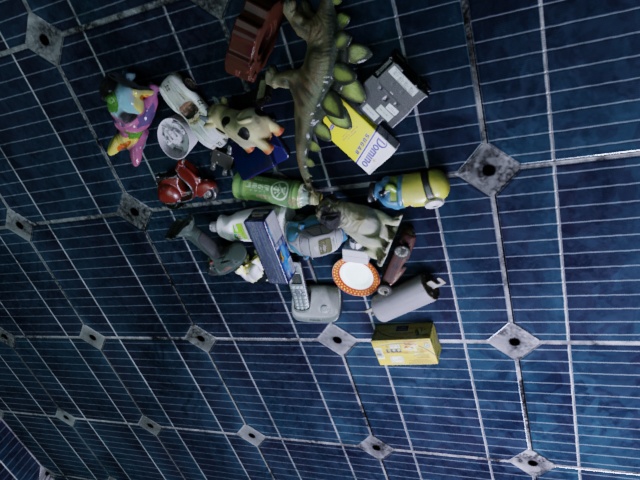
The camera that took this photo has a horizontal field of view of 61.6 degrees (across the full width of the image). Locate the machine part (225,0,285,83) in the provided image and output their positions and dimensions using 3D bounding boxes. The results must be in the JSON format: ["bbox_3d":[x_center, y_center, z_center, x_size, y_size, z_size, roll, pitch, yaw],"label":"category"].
[{"bbox_3d":[-0.126,-0.405,1.067,0.056,0.179,0.179,25,129,0],"label":"machine part"}]

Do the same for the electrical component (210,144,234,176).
[{"bbox_3d":[-0.245,-0.207,1.349,0.063,0.021,0.094,26,130,4],"label":"electrical component"}]

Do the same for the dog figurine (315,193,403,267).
[{"bbox_3d":[0.085,-0.033,1.278,0.191,0.121,0.172,22,153,10],"label":"dog figurine"}]

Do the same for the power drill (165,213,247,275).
[{"bbox_3d":[-0.317,0.025,1.468,0.207,0.086,0.232,45,147,-22],"label":"power drill"}]

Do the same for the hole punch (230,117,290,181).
[{"bbox_3d":[-0.150,-0.211,1.267,0.142,0.092,0.115,-19,111,36],"label":"hole punch"}]

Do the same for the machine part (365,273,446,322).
[{"bbox_3d":[0.218,0.149,1.381,0.243,0.079,0.079,-31,108,34],"label":"machine part"}]

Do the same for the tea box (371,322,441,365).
[{"bbox_3d":[0.237,0.285,1.476,0.170,0.068,0.098,-7,122,25],"label":"tea box"}]

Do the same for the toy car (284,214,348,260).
[{"bbox_3d":[-0.003,-0.004,1.319,0.162,0.103,0.109,-10,122,-6],"label":"toy car"}]

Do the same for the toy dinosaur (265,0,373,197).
[{"bbox_3d":[-0.008,-0.312,1.090,0.199,0.105,0.470,32,130,21],"label":"toy dinosaur"}]

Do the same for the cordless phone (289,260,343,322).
[{"bbox_3d":[-0.017,0.131,1.462,0.147,0.089,0.184,-1,119,23],"label":"cordless phone"}]

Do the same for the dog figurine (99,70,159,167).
[{"bbox_3d":[-0.464,-0.283,1.291,0.108,0.191,0.219,21,114,-1],"label":"dog figurine"}]

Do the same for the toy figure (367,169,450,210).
[{"bbox_3d":[0.198,-0.113,1.200,0.180,0.082,0.089,4,126,22],"label":"toy figure"}]

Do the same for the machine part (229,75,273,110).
[{"bbox_3d":[-0.152,-0.319,1.205,0.139,0.084,0.039,-17,152,40],"label":"machine part"}]

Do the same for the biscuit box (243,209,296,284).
[{"bbox_3d":[-0.123,0.019,1.351,0.063,0.059,0.202,0,126,26],"label":"biscuit box"}]

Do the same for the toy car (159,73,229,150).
[{"bbox_3d":[-0.296,-0.303,1.278,0.073,0.056,0.201,-28,110,34],"label":"toy car"}]

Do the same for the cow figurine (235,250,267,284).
[{"bbox_3d":[-0.148,0.067,1.476,0.167,0.068,0.098,-29,115,39],"label":"cow figurine"}]

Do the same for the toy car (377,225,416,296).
[{"bbox_3d":[0.188,0.055,1.316,0.053,0.089,0.202,17,129,1],"label":"toy car"}]

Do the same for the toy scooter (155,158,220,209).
[{"bbox_3d":[-0.360,-0.151,1.392,0.184,0.075,0.135,-6,135,24],"label":"toy scooter"}]

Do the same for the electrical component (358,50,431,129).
[{"bbox_3d":[0.142,-0.300,1.103,0.115,0.058,0.134,45,128,-10],"label":"electrical component"}]

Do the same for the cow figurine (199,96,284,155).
[{"bbox_3d":[-0.178,-0.250,1.164,0.127,0.085,0.195,39,169,-33],"label":"cow figurine"}]
